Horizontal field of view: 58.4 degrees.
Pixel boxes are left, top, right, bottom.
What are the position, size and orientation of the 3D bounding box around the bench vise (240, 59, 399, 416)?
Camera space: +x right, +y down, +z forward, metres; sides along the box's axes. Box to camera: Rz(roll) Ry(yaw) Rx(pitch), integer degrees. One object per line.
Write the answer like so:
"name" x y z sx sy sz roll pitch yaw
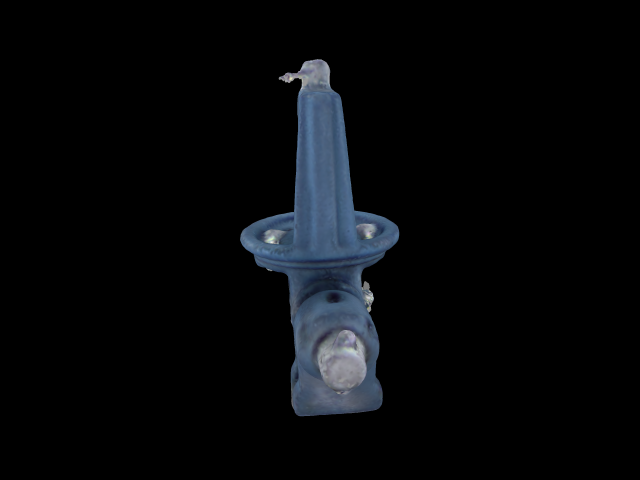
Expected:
"bench vise" 0.015 -0.001 0.404 0.122 0.220 0.206 -14 36 -20
